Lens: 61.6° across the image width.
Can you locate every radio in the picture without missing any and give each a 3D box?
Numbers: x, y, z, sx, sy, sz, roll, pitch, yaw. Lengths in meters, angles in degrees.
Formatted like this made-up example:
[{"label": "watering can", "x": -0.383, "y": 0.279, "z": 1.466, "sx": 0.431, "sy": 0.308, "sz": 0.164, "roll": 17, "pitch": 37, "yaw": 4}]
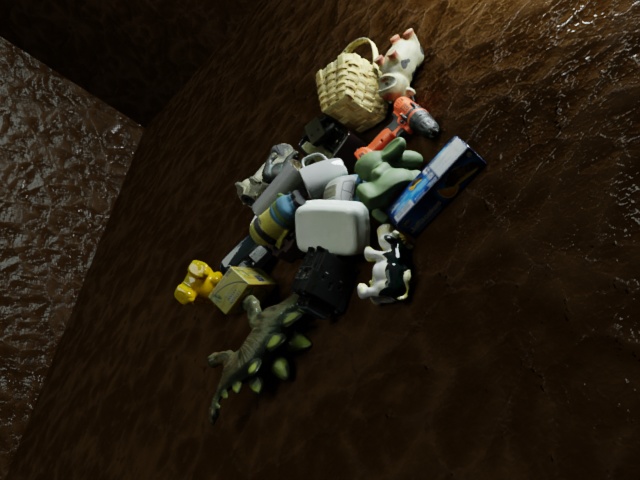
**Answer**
[{"label": "radio", "x": 0.029, "y": -0.248, "z": 1.430, "sx": 0.131, "sy": 0.073, "sz": 0.230, "roll": -52, "pitch": 32, "yaw": 11}]

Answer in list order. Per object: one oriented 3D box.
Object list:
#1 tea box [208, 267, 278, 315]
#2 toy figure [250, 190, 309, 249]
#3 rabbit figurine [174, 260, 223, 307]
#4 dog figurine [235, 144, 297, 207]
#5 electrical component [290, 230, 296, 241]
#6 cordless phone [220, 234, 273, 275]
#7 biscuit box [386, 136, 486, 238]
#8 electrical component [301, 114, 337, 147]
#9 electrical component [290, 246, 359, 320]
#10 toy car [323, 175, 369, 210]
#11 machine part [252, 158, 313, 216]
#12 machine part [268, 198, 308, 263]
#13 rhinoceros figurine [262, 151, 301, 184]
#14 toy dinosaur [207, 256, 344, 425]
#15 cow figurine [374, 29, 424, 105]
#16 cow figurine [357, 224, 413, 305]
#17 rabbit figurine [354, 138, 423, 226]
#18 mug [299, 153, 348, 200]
[{"label": "tea box", "x": -0.184, "y": 0.122, "z": 1.311, "sx": 0.068, "sy": 0.169, "sz": 0.098, "roll": 40, "pitch": 100, "yaw": 16}, {"label": "toy figure", "x": -0.100, "y": -0.055, "z": 1.310, "sx": 0.180, "sy": 0.089, "sz": 0.082, "roll": -44, "pitch": 27, "yaw": 37}, {"label": "rabbit figurine", "x": -0.285, "y": 0.149, "z": 1.464, "sx": 0.122, "sy": 0.173, "sz": 0.162, "roll": -63, "pitch": -13, "yaw": -11}, {"label": "dog figurine", "x": -0.161, "y": -0.197, "z": 1.652, "sx": 0.172, "sy": 0.121, "sz": 0.190, "roll": -14, "pitch": 37, "yaw": 45}, {"label": "electrical component", "x": -0.003, "y": -0.004, "z": 1.254, "sx": 0.119, "sy": 0.047, "sz": 0.075, "roll": 31, "pitch": 86, "yaw": 21}, {"label": "cordless phone", "x": -0.202, "y": 0.059, "z": 1.485, "sx": 0.146, "sy": 0.089, "sz": 0.184, "roll": -45, "pitch": 1, "yaw": -11}, {"label": "biscuit box", "x": 0.221, "y": -0.099, "z": 1.037, "sx": 0.202, "sy": 0.062, "sz": 0.059, "roll": -48, "pitch": 33, "yaw": 16}, {"label": "electrical component", "x": -0.001, "y": -0.287, "z": 1.402, "sx": 0.102, "sy": 0.045, "sz": 0.078, "roll": -43, "pitch": 61, "yaw": 28}, {"label": "electrical component", "x": 0.007, "y": 0.094, "z": 1.115, "sx": 0.058, "sy": 0.115, "sz": 0.134, "roll": -9, "pitch": 55, "yaw": 57}, {"label": "toy car", "x": 0.055, "y": -0.089, "z": 1.226, "sx": 0.109, "sy": 0.103, "sz": 0.161, "roll": -20, "pitch": 45, "yaw": 47}, {"label": "machine part", "x": -0.098, "y": -0.123, "z": 1.388, "sx": 0.243, "sy": 0.079, "sz": 0.079, "roll": -48, "pitch": 32, "yaw": 20}, {"label": "machine part", "x": -0.064, "y": -0.027, "z": 1.383, "sx": 0.179, "sy": 0.056, "sz": 0.179, "roll": -37, "pitch": 36, "yaw": 33}, {"label": "rhinoceros figurine", "x": -0.083, "y": -0.185, "z": 1.491, "sx": 0.191, "sy": 0.073, "sz": 0.112, "roll": 9, "pitch": 55, "yaw": 34}, {"label": "toy dinosaur", "x": -0.105, "y": 0.205, "z": 1.194, "sx": 0.199, "sy": 0.105, "sz": 0.471, "roll": 18, "pitch": 73, "yaw": 51}, {"label": "cow figurine", "x": 0.196, "y": -0.409, "z": 1.317, "sx": 0.086, "sy": 0.127, "sz": 0.195, "roll": -12, "pitch": 39, "yaw": 50}, {"label": "cow figurine", "x": 0.137, "y": 0.040, "z": 1.025, "sx": 0.098, "sy": 0.068, "sz": 0.167, "roll": -11, "pitch": 57, "yaw": 44}, {"label": "rabbit figurine", "x": 0.133, "y": -0.140, "z": 1.126, "sx": 0.159, "sy": 0.121, "sz": 0.170, "roll": -46, "pitch": 42, "yaw": 14}, {"label": "mug", "x": 0.008, "y": -0.161, "z": 1.299, "sx": 0.107, "sy": 0.080, "sz": 0.109, "roll": -22, "pitch": 66, "yaw": -1}]
